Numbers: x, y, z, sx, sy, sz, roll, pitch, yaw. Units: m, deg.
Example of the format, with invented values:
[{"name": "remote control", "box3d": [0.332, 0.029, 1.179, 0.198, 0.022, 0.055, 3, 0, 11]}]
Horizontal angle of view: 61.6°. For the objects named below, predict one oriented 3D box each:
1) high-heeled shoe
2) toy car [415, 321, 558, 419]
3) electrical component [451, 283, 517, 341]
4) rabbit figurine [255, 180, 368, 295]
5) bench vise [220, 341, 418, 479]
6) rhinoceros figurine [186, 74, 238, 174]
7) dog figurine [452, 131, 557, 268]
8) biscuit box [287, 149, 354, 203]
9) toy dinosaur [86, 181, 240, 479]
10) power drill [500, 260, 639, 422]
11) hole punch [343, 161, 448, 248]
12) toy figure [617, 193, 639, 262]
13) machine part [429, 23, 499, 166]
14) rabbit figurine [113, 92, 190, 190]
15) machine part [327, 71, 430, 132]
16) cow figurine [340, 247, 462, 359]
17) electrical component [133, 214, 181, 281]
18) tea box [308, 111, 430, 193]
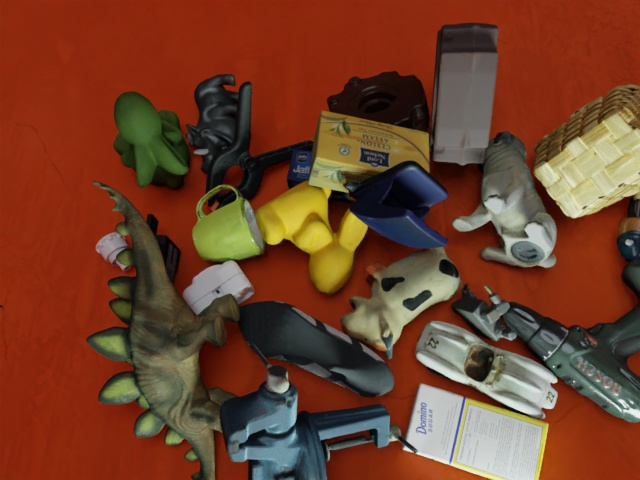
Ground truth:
[{"name": "high-heeled shoe", "box3d": [-0.007, 0.155, 0.797, 0.249, 0.145, 0.086, 25, 90, 41]}, {"name": "toy car", "box3d": [0.235, 0.182, 0.761, 0.202, 0.056, 0.073, 24, 71, 13]}, {"name": "electrical component", "box3d": [0.236, 0.102, 0.777, 0.078, 0.102, 0.045, 45, 79, -8]}, {"name": "rabbit figurine", "box3d": [-0.002, -0.003, 0.837, 0.162, 0.122, 0.173, -28, 84, -14]}, {"name": "bench vise", "box3d": [-0.005, 0.249, 0.694, 0.241, 0.129, 0.223, -4, 101, -18]}, {"name": "rhinoceros figurine", "box3d": [-0.182, -0.203, 0.936, 0.112, 0.073, 0.190, -8, 67, -1]}, {"name": "dog figurine", "box3d": [0.316, -0.066, 0.845, 0.172, 0.121, 0.190, 45, 54, -15]}, {"name": "biscuit box", "box3d": [0.049, -0.099, 0.886, 0.203, 0.059, 0.063, 8, 69, 7]}, {"name": "toy dinosaur", "box3d": [-0.213, 0.138, 0.743, 0.199, 0.105, 0.471, -10, 87, 7]}, {"name": "power drill", "box3d": [0.405, 0.120, 0.764, 0.207, 0.086, 0.232, -38, 72, -15]}, {"name": "hole punch", "box3d": [0.112, -0.035, 0.758, 0.116, 0.142, 0.092, -22, 56, 37]}, {"name": "toy figure", "box3d": [0.499, -0.027, 0.830, 0.064, 0.057, 0.154, 31, 73, 10]}, {"name": "machine part", "box3d": [0.219, -0.230, 0.837, 0.087, 0.201, 0.201, 3, 23, 11]}, {"name": "rabbit figurine", "box3d": [-0.285, -0.157, 0.871, 0.121, 0.170, 0.159, -22, 68, -5]}, {"name": "machine part", "box3d": [0.097, -0.216, 0.900, 0.179, 0.056, 0.179, -10, 46, 10]}, {"name": "cow figurine", "box3d": [0.119, 0.088, 0.796, 0.195, 0.085, 0.127, -27, 63, -8]}, {"name": "electrical component", "box3d": [-0.255, 0.019, 0.851, 0.048, 0.074, 0.119, 1, 65, 5]}, {"name": "tea box", "box3d": [0.073, -0.122, 0.802, 0.170, 0.068, 0.098, 9, 57, -8]}]
